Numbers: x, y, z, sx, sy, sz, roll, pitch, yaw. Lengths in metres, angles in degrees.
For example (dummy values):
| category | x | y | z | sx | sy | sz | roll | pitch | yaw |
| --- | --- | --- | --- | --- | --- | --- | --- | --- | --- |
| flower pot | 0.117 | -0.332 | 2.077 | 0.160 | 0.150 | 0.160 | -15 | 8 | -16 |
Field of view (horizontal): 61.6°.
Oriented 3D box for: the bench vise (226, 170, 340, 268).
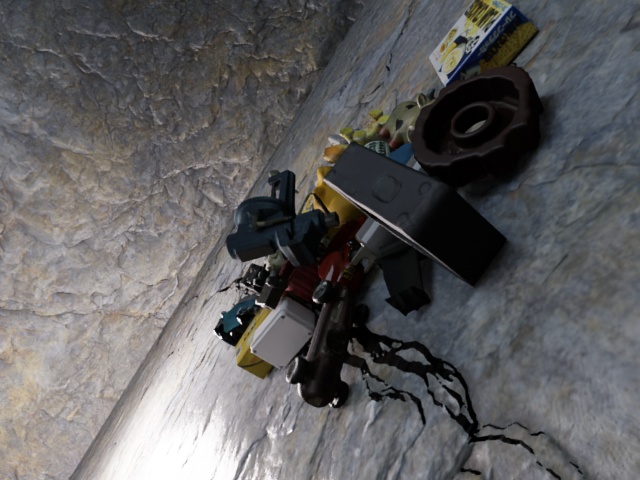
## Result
| category | x | y | z | sx | sy | sz | roll | pitch | yaw |
| --- | --- | --- | --- | --- | --- | --- | --- | --- | --- |
| bench vise | -0.070 | -0.055 | 1.014 | 0.224 | 0.128 | 0.241 | -24 | 43 | 24 |

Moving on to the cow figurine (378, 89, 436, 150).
| category | x | y | z | sx | sy | sz | roll | pitch | yaw |
| --- | --- | --- | --- | --- | --- | --- | --- | --- | --- |
| cow figurine | 0.182 | -0.214 | 0.991 | 0.127 | 0.085 | 0.195 | -60 | 14 | 16 |

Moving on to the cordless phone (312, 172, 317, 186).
| category | x | y | z | sx | sy | sz | roll | pitch | yaw |
| --- | --- | --- | --- | --- | --- | --- | --- | --- | --- |
| cordless phone | 0.082 | -0.171 | 1.234 | 0.184 | 0.088 | 0.147 | -41 | 12 | -13 |

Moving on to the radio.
| category | x | y | z | sx | sy | sz | roll | pitch | yaw |
| --- | --- | --- | --- | --- | --- | --- | --- | --- | --- |
| radio | 0.107 | -0.042 | 0.672 | 0.073 | 0.131 | 0.230 | -55 | 35 | 3 |

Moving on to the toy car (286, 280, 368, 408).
| category | x | y | z | sx | sy | sz | roll | pitch | yaw |
| --- | --- | --- | --- | --- | --- | --- | --- | --- | --- |
| toy car | 0.018 | 0.143 | 0.776 | 0.053 | 0.089 | 0.202 | -40 | 22 | 47 |

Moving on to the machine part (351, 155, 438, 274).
| category | x | y | z | sx | sy | sz | roll | pitch | yaw |
| --- | --- | --- | --- | --- | --- | --- | --- | --- | --- |
| machine part | 0.132 | -0.050 | 0.825 | 0.243 | 0.079 | 0.079 | -54 | 16 | 8 |

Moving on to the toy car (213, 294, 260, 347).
| category | x | y | z | sx | sy | sz | roll | pitch | yaw |
| --- | --- | --- | --- | --- | --- | --- | --- | --- | --- |
| toy car | -0.163 | 0.174 | 1.213 | 0.161 | 0.109 | 0.103 | -42 | 27 | 40 |

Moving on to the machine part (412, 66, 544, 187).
| category | x | y | z | sx | sy | sz | roll | pitch | yaw |
| --- | --- | --- | --- | --- | --- | --- | --- | --- | --- |
| machine part | 0.210 | -0.150 | 0.722 | 0.179 | 0.056 | 0.179 | -24 | 43 | 24 |

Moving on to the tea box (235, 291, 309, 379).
| category | x | y | z | sx | sy | sz | roll | pitch | yaw |
| --- | --- | --- | --- | --- | --- | --- | --- | --- | --- |
| tea box | -0.099 | 0.182 | 1.089 | 0.169 | 0.068 | 0.098 | -55 | 16 | 4 |

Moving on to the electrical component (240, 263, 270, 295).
| category | x | y | z | sx | sy | sz | roll | pitch | yaw |
| --- | --- | --- | --- | --- | --- | --- | --- | --- | --- |
| electrical component | -0.113 | 0.103 | 1.197 | 0.058 | 0.115 | 0.134 | -58 | 17 | -10 |

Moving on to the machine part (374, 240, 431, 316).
| category | x | y | z | sx | sy | sz | roll | pitch | yaw |
| --- | --- | --- | --- | --- | --- | --- | --- | --- | --- |
| machine part | 0.116 | 0.041 | 0.730 | 0.084 | 0.039 | 0.139 | -17 | 34 | 17 |

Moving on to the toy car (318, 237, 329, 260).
| category | x | y | z | sx | sy | sz | roll | pitch | yaw |
| --- | --- | --- | --- | --- | --- | --- | --- | --- | --- |
| toy car | -0.002 | -0.004 | 1.184 | 0.073 | 0.056 | 0.202 | -34 | 29 | 42 |

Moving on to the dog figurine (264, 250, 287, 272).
| category | x | y | z | sx | sy | sz | roll | pitch | yaw |
| --- | --- | --- | --- | --- | --- | --- | --- | --- | --- |
| dog figurine | -0.088 | 0.058 | 1.277 | 0.190 | 0.121 | 0.172 | -61 | 4 | 47 |

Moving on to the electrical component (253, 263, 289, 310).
| category | x | y | z | sx | sy | sz | roll | pitch | yaw |
| --- | --- | --- | --- | --- | --- | --- | --- | --- | --- |
| electrical component | -0.095 | 0.087 | 0.999 | 0.078 | 0.045 | 0.102 | -62 | 19 | -9 |

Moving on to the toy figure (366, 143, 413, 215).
| category | x | y | z | sx | sy | sz | roll | pitch | yaw |
| --- | --- | --- | --- | --- | --- | --- | --- | --- | --- |
| toy figure | 0.134 | -0.103 | 0.919 | 0.180 | 0.089 | 0.082 | -33 | -4 | 36 |

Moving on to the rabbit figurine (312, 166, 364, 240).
| category | x | y | z | sx | sy | sz | roll | pitch | yaw |
| --- | --- | --- | --- | --- | --- | --- | --- | --- | --- |
| rabbit figurine | 0.035 | -0.064 | 1.069 | 0.162 | 0.122 | 0.173 | -61 | 17 | 5 |

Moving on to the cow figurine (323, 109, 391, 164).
| category | x | y | z | sx | sy | sz | roll | pitch | yaw |
| --- | --- | --- | --- | --- | --- | --- | --- | --- | --- |
| cow figurine | 0.085 | -0.191 | 1.123 | 0.167 | 0.098 | 0.068 | -35 | 41 | -12 |

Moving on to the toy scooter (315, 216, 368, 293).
| category | x | y | z | sx | sy | sz | roll | pitch | yaw |
| --- | --- | --- | --- | --- | --- | --- | --- | --- | --- |
| toy scooter | 0.048 | 0.027 | 0.928 | 0.135 | 0.075 | 0.184 | -57 | 8 | 14 |
